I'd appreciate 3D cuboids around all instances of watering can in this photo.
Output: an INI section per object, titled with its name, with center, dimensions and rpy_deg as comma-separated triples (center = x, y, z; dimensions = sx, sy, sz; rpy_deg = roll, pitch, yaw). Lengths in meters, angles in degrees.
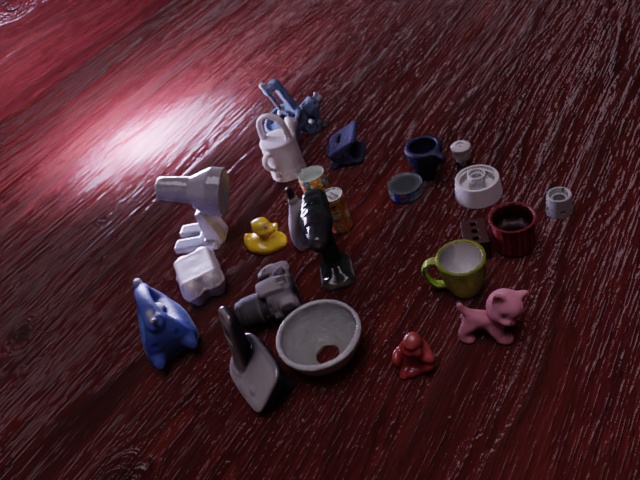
[watering can]
center = -0.111, -0.267, 1.563
dimensions = 0.100, 0.194, 0.173
rpy_deg = -9, 42, 14

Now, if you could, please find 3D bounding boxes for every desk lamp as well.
[desk lamp]
center = -0.301, -0.078, 1.420
dimensions = 0.203, 0.214, 0.118
rpy_deg = -9, 42, 14

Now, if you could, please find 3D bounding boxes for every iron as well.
[iron]
center = -0.363, 0.155, 1.247
dimensions = 0.119, 0.142, 0.257
rpy_deg = -32, 42, -13

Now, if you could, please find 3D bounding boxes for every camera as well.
[camera]
center = -0.114, 0.121, 1.212
dimensions = 0.137, 0.101, 0.143
rpy_deg = -21, 41, 0

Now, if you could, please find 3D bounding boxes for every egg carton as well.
[egg carton]
center = -0.284, 0.082, 1.349
dimensions = 0.107, 0.069, 0.150
rpy_deg = -27, 41, -8

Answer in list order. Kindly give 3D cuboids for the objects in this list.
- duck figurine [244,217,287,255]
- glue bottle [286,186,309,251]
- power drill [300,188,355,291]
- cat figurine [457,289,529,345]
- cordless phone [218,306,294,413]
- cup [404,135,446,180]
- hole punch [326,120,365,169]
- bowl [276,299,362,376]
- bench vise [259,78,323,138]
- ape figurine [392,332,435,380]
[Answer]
[duck figurine]
center = -0.140, -0.017, 1.385
dimensions = 0.104, 0.086, 0.077
rpy_deg = -5, 43, 17
[glue bottle]
center = -0.046, -0.055, 1.321
dimensions = 0.078, 0.173, 0.037
rpy_deg = -31, 42, -12
[power drill]
center = 0.011, 0.004, 1.205
dimensions = 0.075, 0.209, 0.229
rpy_deg = -17, 41, 5
[cat figurine]
center = 0.306, 0.127, 1.019
dimensions = 0.127, 0.118, 0.067
rpy_deg = -4, 44, 19
[cordless phone]
center = -0.133, 0.215, 1.053
dimensions = 0.094, 0.185, 0.147
rpy_deg = -36, 43, -17
[cup]
center = 0.267, -0.191, 1.400
dimensions = 0.092, 0.095, 0.117
rpy_deg = -37, 43, -18
[hole punch]
center = 0.065, -0.262, 1.564
dimensions = 0.101, 0.091, 0.108
rpy_deg = -8, 42, 15
[bowl]
center = 0.004, 0.199, 1.098
dimensions = 0.167, 0.075, 0.167
rpy_deg = -12, 41, 11
[bench vise]
center = -0.094, -0.391, 1.672
dimensions = 0.121, 0.220, 0.208
rpy_deg = 16, 52, 35
[ape figurine]
center = 0.166, 0.198, 1.018
dimensions = 0.077, 0.092, 0.076
rpy_deg = 14, 52, 34
